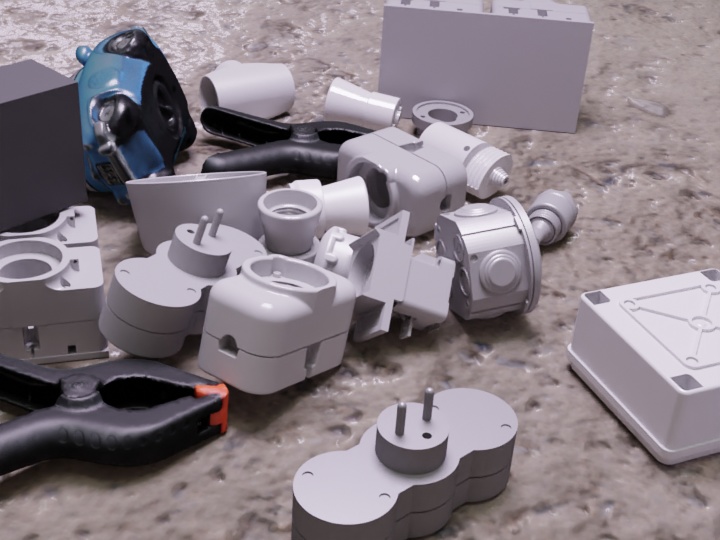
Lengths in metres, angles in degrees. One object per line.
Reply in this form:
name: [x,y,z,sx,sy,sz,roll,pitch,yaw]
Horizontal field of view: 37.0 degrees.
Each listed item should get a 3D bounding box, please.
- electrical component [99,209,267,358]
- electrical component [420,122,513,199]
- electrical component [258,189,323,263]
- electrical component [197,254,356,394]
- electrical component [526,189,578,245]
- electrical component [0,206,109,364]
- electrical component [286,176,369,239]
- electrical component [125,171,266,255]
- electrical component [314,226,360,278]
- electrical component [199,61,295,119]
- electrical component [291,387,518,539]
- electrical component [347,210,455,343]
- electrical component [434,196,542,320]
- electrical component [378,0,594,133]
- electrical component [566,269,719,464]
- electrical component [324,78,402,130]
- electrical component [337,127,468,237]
electrical component: [-0.102,-0.004,0.667,0.052,0.073,0.138,29,25,12]
electrical component: [0.089,-0.087,0.881,0.043,0.043,0.081,-24,41,-37]
electrical component: [-0.049,-0.023,0.749,0.045,0.055,0.045,3,31,-2]
electrical component: [-0.047,0.029,0.639,0.054,0.059,0.095,22,20,27]
electrical component: [0.140,-0.035,0.811,0.035,0.035,0.061,18,36,22]
electrical component: [-0.257,0.009,0.669,0.186,0.060,0.105,-5,33,-15]
electrical component: [-0.025,-0.046,0.799,0.055,0.045,0.045,-5,32,-13]
electrical component: [-0.114,-0.048,0.768,0.099,0.064,0.099,-3,22,1]
electrical component: [0.000,0.000,0.730,0.062,0.048,0.048,16,32,1]
electrical component: [-0.112,-0.170,0.994,0.077,0.043,0.079,-15,36,-28]
electrical component: [0.026,0.093,0.550,0.138,0.073,0.052,-22,40,-35]
electrical component: [0.025,0.008,0.692,0.064,0.042,0.081,19,70,-22]
electrical component: [0.085,-0.007,0.716,0.051,0.080,0.080,-11,34,-13]
electrical component: [0.113,-0.196,1.002,0.186,0.105,0.060,6,31,3]
electrical component: [0.200,0.054,0.649,0.109,0.056,0.108,-9,34,-21]
electrical component: [0.005,-0.144,0.969,0.065,0.044,0.044,15,33,10]
electrical component: [0.028,-0.068,0.832,0.059,0.053,0.095,-23,40,-36]
